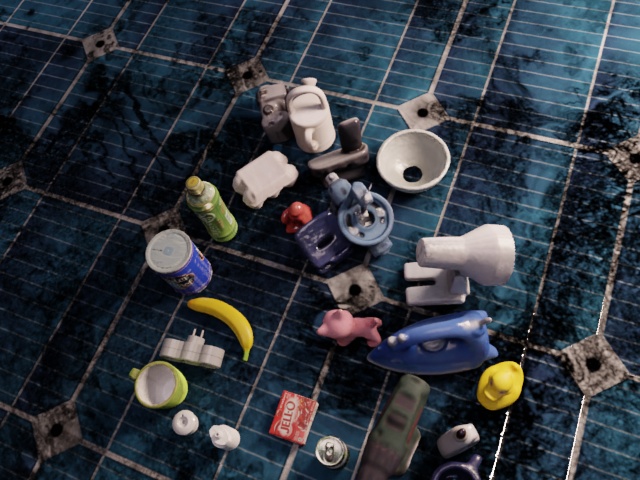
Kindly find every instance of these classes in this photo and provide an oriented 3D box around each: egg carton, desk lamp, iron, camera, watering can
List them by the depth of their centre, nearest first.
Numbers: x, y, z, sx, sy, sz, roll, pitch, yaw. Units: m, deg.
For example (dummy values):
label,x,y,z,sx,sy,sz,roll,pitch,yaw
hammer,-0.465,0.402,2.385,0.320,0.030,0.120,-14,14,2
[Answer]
label,x,y,z,sx,sy,sz,roll,pitch,yaw
iron,0.214,0.196,1.121,0.258,0.142,0.118,-12,63,4
desk lamp,0.269,0.053,1.141,0.203,0.214,0.118,-5,64,7
watering can,-0.028,-0.309,1.373,0.101,0.194,0.172,-23,63,-2
egg carton,-0.132,-0.146,1.382,0.150,0.069,0.107,-36,64,-8
camera,-0.085,-0.339,1.450,0.136,0.101,0.143,-14,63,3

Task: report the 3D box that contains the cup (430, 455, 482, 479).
label,x,y,z,sx,sy,sz,roll,pitch,yaw
cup,0.249,0.437,1.026,0.091,0.095,0.118,34,74,22

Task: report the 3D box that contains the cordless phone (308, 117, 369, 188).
label,x,y,z,sx,sy,sz,roll,pitch,yaw
cordless phone,0.037,-0.213,1.322,0.147,0.185,0.094,-23,63,-2

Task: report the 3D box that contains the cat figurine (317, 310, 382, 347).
label,x,y,z,sx,sy,sz,roll,pitch,yaw
cat figurine,0.061,0.174,1.170,0.127,0.118,0.067,-4,64,8

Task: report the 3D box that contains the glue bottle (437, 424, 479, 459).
label,x,y,z,sx,sy,sz,roll,pitch,yaw
glue bottle,0.249,0.354,1.022,0.078,0.173,0.037,-24,63,-2

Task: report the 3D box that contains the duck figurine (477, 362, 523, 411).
label,x,y,z,sx,sy,sz,roll,pitch,yaw
duck figurine,0.347,0.273,1.094,0.105,0.086,0.077,-43,65,-12

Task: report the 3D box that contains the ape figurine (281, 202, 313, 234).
label,x,y,z,sx,sy,sz,roll,pitch,yaw
ape figurine,-0.051,-0.057,1.313,0.077,0.092,0.076,33,74,22

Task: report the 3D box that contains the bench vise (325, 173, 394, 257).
label,x,y,z,sx,sy,sz,roll,pitch,yaw
bench vise,0.067,-0.073,1.230,0.207,0.220,0.121,33,74,22

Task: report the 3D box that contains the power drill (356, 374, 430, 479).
label,x,y,z,sx,sy,sz,roll,pitch,yaw
power drill,0.129,0.360,1.019,0.075,0.209,0.230,21,70,18

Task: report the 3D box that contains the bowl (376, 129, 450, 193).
label,x,y,z,sx,sy,sz,roll,pitch,yaw
bowl,0.217,-0.172,1.335,0.167,0.075,0.167,-4,64,8

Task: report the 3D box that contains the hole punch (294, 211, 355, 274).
label,x,y,z,sx,sy,sz,roll,pitch,yaw
hole punch,0.012,0.005,1.274,0.109,0.091,0.101,-36,64,-9
